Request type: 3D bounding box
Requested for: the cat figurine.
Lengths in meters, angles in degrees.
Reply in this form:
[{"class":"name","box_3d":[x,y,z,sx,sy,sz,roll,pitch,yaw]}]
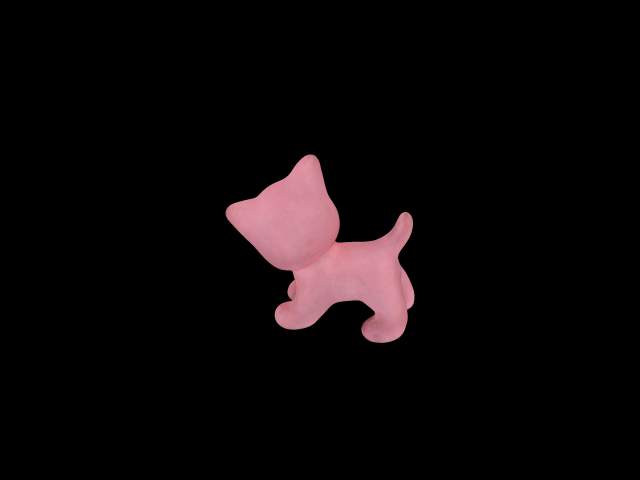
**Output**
[{"class":"cat figurine","box_3d":[0.004,0.001,0.400,0.127,0.118,0.067,5,25,11]}]
